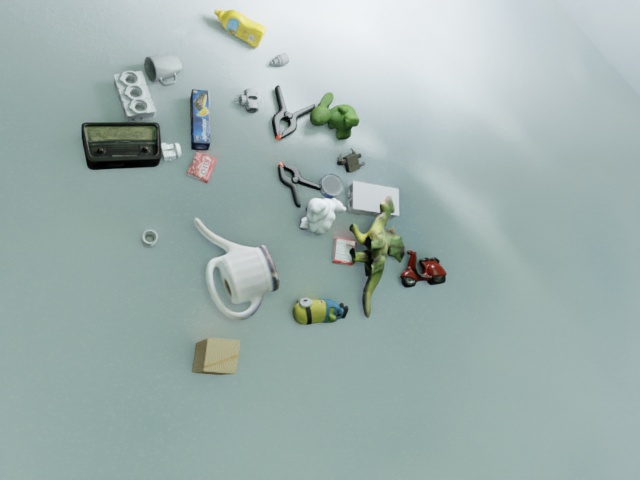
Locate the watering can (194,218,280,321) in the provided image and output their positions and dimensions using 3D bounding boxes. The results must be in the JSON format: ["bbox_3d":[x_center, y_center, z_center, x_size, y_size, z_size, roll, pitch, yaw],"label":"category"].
[{"bbox_3d":[-0.256,0.072,1.615,0.226,0.102,0.350,-15,80,-27],"label":"watering can"}]

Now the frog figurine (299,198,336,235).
[{"bbox_3d":[0.005,-0.088,1.744,0.122,0.157,0.139,48,63,-5],"label":"frog figurine"}]

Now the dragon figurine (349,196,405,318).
[{"bbox_3d":[0.224,0.050,1.812,0.244,0.122,0.409,-7,96,-39],"label":"dragon figurine"}]
